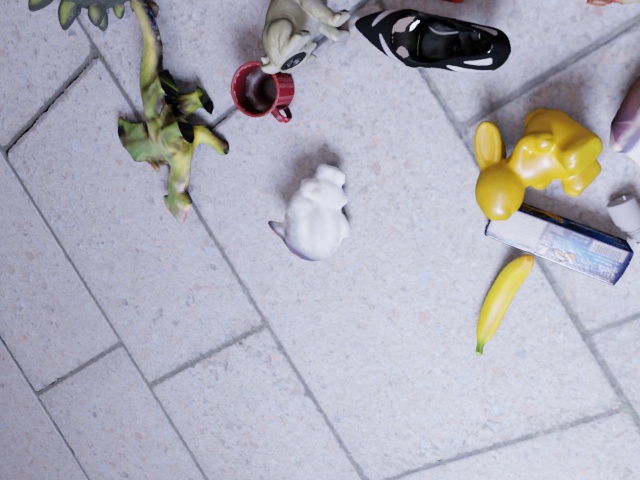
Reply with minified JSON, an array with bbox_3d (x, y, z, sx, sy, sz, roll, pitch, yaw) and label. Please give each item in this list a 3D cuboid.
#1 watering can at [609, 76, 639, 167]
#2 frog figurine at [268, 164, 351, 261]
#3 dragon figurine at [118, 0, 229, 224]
[{"bbox_3d":[0.495,-0.110,0.681,0.225,0.105,0.342,28,112,14],"label":"watering can"},{"bbox_3d":[0.003,-0.046,0.905,0.136,0.125,0.158,33,110,-25],"label":"frog figurine"},{"bbox_3d":[-0.325,-0.231,1.000,0.241,0.124,0.408,-18,98,35],"label":"dragon figurine"}]
